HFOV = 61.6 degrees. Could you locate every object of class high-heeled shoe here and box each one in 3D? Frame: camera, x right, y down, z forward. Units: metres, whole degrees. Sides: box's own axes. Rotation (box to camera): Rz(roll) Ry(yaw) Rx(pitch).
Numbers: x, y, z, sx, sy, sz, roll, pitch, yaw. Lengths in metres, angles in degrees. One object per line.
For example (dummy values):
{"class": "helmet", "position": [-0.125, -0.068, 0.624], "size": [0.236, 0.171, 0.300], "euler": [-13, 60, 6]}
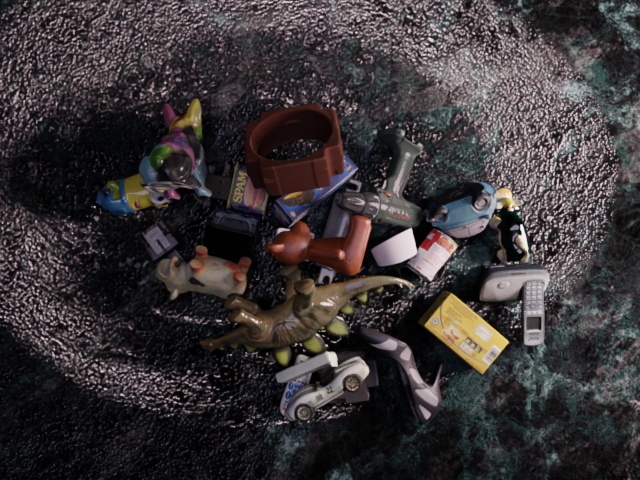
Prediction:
{"class": "high-heeled shoe", "position": [0.166, 0.296, 1.175], "size": [0.249, 0.086, 0.145], "euler": [28, 83, -10]}

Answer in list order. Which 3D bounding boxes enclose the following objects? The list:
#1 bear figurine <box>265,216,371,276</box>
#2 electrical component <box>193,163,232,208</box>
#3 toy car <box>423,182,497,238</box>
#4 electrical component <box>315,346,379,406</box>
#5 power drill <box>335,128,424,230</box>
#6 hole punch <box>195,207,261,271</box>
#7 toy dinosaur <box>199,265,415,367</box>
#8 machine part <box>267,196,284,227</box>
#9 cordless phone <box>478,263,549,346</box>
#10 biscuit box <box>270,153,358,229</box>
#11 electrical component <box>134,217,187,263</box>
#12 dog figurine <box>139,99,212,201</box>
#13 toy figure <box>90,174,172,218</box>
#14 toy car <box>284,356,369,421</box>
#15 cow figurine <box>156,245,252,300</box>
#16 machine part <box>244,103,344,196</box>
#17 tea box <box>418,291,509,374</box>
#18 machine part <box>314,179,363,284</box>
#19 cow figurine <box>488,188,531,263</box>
{"class": "bear figurine", "position": [-0.004, 0.001, 1.095], "size": [0.196, 0.120, 0.132], "euler": [16, 85, 11]}
{"class": "electrical component", "position": [-0.241, -0.122, 1.200], "size": [0.078, 0.045, 0.102], "euler": [0, 92, -29]}
{"class": "toy car", "position": [0.316, -0.056, 1.181], "size": [0.162, 0.109, 0.102], "euler": [-23, 109, 7]}
{"class": "electrical component", "position": [0.060, 0.299, 1.192], "size": [0.134, 0.058, 0.114], "euler": [-9, 91, -1]}
{"class": "power drill", "position": [0.142, -0.130, 1.147], "size": [0.232, 0.086, 0.207], "euler": [22, 71, -35]}
{"class": "hole punch", "position": [-0.194, -0.003, 1.183], "size": [0.142, 0.092, 0.115], "euler": [12, 127, -5]}
{"class": "toy dinosaur", "position": [-0.031, 0.150, 1.140], "size": [0.472, 0.105, 0.198], "euler": [-23, 125, 3]}
{"class": "machine part", "position": [-0.073, -0.094, 1.204], "size": [0.084, 0.039, 0.138], "euler": [20, 87, -6]}
{"class": "cordless phone", "position": [0.427, 0.144, 1.189], "size": [0.147, 0.089, 0.184], "euler": [-4, 94, -2]}
{"class": "biscuit box", "position": [-0.011, -0.112, 1.162], "size": [0.203, 0.059, 0.063], "euler": [-40, 89, -23]}
{"class": "electrical component", "position": [-0.346, 0.016, 1.193], "size": [0.075, 0.048, 0.119], "euler": [-33, 88, -1]}
{"class": "dog figurine", "position": [-0.298, -0.198, 1.115], "size": [0.109, 0.191, 0.219], "euler": [-8, 77, 14]}
{"class": "toy figure", "position": [-0.408, -0.105, 1.177], "size": [0.180, 0.082, 0.089], "euler": [-12, 92, 1]}
{"class": "toy car", "position": [0.012, 0.313, 1.126], "size": [0.202, 0.073, 0.056], "euler": [-30, 93, -1]}
{"class": "cow figurine", "position": [-0.255, 0.080, 1.158], "size": [0.195, 0.085, 0.127], "euler": [13, 130, -6]}
{"class": "machine part", "position": [-0.054, -0.191, 1.130], "size": [0.201, 0.087, 0.201], "euler": [-9, 46, 4]}
{"class": "tea box", "position": [0.316, 0.203, 1.191], "size": [0.169, 0.068, 0.098], "euler": [42, 88, 1]}
{"class": "machine part", "position": [0.048, -0.015, 1.185], "size": [0.079, 0.079, 0.243], "euler": [18, 88, -1]}
{"class": "cow figurine", "position": [0.417, -0.033, 1.182], "size": [0.068, 0.098, 0.167], "euler": [-14, 90, 6]}
